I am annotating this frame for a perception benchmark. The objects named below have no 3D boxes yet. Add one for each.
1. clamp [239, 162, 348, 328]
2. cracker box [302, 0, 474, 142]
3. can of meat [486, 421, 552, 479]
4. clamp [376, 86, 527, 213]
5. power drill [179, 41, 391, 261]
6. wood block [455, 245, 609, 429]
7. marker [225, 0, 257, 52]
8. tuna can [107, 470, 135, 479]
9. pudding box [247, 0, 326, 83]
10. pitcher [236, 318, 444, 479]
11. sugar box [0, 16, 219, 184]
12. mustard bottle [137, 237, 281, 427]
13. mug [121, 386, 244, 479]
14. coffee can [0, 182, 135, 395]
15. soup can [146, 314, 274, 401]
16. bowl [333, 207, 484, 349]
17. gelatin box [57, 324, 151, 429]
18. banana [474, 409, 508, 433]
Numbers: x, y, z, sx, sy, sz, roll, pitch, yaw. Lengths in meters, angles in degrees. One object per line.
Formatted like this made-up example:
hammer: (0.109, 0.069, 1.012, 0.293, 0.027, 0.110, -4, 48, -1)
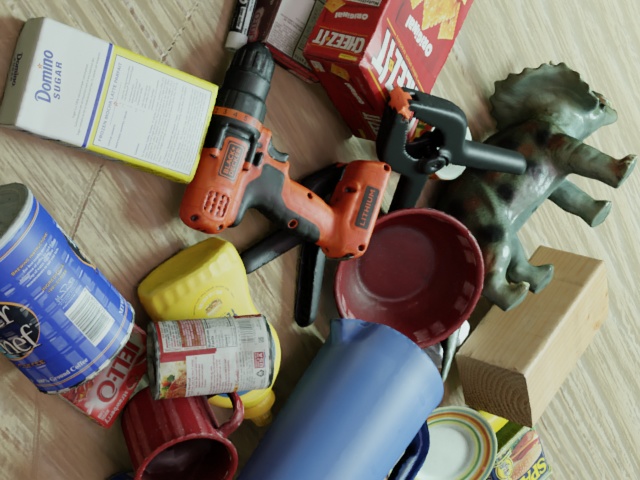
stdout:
clamp: (-0.007, 0.001, 1.076, 0.171, 0.039, 0.120, -52, 135, -19)
cracker box: (0.080, -0.224, 1.063, 0.213, 0.072, 0.164, -66, 151, -15)
can of meat: (0.230, 0.269, 1.306, 0.101, 0.058, 0.084, -35, 115, -33)
clamp: (0.105, -0.081, 1.080, 0.165, 0.036, 0.209, -32, 144, 15)
power drill: (-0.027, -0.072, 1.004, 0.187, 0.057, 0.184, 22, 81, -25)
wood block: (0.254, 0.109, 1.257, 0.205, 0.091, 0.090, -46, 136, -34)
marker: (-0.066, -0.236, 1.002, 0.020, 0.020, 0.121, 18, 85, -41)
tuna can: (-0.170, 0.255, 0.971, 0.085, 0.034, 0.086, -7, 102, -40)
pudding box: (-0.015, -0.221, 1.036, 0.089, 0.039, 0.113, 27, 80, -42)
pitcher: (0.015, 0.210, 1.034, 0.242, 0.149, 0.145, -51, 165, -34)
sugar box: (-0.177, -0.115, 0.907, 0.175, 0.048, 0.093, 18, 85, -37)
mustard bottle: (-0.089, 0.099, 1.002, 0.096, 0.058, 0.191, -36, 119, -22)
mug: (-0.120, 0.171, 0.946, 0.117, 0.081, 0.093, -38, 132, 4)
coffee can: (-0.229, 0.039, 0.844, 0.102, 0.103, 0.140, -51, 125, -24)
soup can: (-0.096, 0.101, 0.927, 0.102, 0.069, 0.068, -3, 99, -16)
bowl: (0.088, 0.034, 1.123, 0.162, 0.055, 0.162, -4, 111, -10)
gelatin box: (-0.191, 0.108, 0.935, 0.073, 0.030, 0.089, 46, 67, -35)
banana: (0.203, 0.199, 1.285, 0.197, 0.037, 0.069, -25, 112, -36)
